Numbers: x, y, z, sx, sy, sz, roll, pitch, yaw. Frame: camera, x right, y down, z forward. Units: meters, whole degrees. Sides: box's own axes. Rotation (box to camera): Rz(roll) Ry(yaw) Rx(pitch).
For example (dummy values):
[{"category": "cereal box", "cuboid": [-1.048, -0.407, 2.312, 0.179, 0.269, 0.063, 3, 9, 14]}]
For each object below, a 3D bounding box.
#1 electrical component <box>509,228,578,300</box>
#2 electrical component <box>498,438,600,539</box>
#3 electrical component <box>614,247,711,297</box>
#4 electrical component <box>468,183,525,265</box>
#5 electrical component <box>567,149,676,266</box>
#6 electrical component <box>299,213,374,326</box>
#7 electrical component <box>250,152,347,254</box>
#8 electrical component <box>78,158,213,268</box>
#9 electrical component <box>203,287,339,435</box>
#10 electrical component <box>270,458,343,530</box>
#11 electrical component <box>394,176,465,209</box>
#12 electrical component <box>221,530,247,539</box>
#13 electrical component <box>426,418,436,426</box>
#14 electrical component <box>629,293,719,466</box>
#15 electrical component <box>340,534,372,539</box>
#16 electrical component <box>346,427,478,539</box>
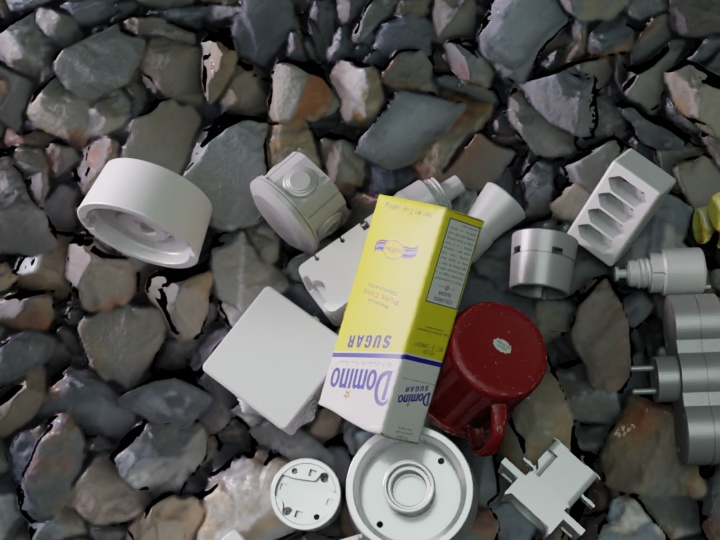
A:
[{"category": "electrical component", "cuboid": [0.152, -0.004, 0.899, 0.055, 0.055, 0.047, 7, 76, 7]}, {"category": "electrical component", "cuboid": [0.150, 0.171, 0.846, 0.081, 0.042, 0.064, 41, 76, 16]}, {"category": "electrical component", "cuboid": [0.252, 0.002, 0.895, 0.078, 0.040, 0.040, -2, 71, 4]}, {"category": "electrical component", "cuboid": [0.104, -0.037, 0.922, 0.044, 0.044, 0.065, 42, 84, 16]}, {"category": "electrical component", "cuboid": [0.227, -0.058, 0.905, 0.047, 0.083, 0.076, 39, 40, 16]}, {"category": "electrical component", "cuboid": [0.000, 0.000, 0.909, 0.089, 0.055, 0.050, -36, 72, -7]}, {"category": "electrical component", "cuboid": [-0.052, -0.057, 0.922, 0.051, 0.080, 0.080, -42, 73, -14]}, {"category": "electrical component", "cuboid": [-0.178, -0.054, 0.919, 0.108, 0.108, 0.060, 16, 67, 10]}, {"category": "electrical component", "cuboid": [-0.066, 0.077, 0.893, 0.100, 0.048, 0.099, 35, 78, 15]}, {"category": "electrical component", "cuboid": [-0.041, 0.181, 0.856, 0.055, 0.047, 0.055, -1, 71, 4]}, {"category": "electrical component", "cuboid": [0.061, -0.059, 0.931, 0.062, 0.043, 0.043, -31, 72, -7]}, {"category": "electrical component", "cuboid": [-0.099, 0.264, 0.832, 0.100, 0.048, 0.099, -40, 73, -9]}, {"category": "electrical component", "cuboid": [0.039, 0.111, 0.880, 0.061, 0.035, 0.035, 22, 75, 9]}, {"category": "electrical component", "cuboid": [0.254, 0.087, 0.860, 0.074, 0.052, 0.138, -2, 70, 4]}, {"category": "electrical component", "cuboid": [-0.001, 0.243, 0.802, 0.096, 0.061, 0.061, 37, 51, -19]}, {"category": "electrical component", "cuboid": [0.039, 0.174, 0.845, 0.108, 0.060, 0.108, -2, 71, 4]}]
